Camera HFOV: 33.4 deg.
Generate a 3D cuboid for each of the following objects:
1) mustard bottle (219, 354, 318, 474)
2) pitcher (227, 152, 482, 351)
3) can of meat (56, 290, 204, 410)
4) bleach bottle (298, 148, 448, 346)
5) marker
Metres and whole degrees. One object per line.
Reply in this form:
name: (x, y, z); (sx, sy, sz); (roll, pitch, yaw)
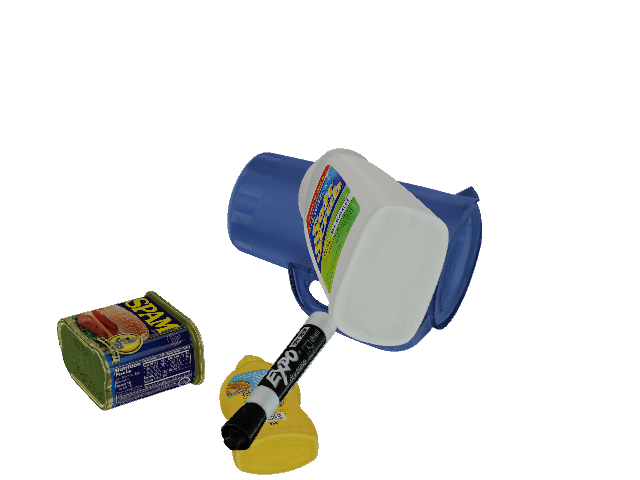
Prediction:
mustard bottle: (-0.069, 0.194, 1.260); (0.096, 0.058, 0.192); (-9, 29, -11)
pitcher: (0.029, 0.001, 1.065); (0.243, 0.145, 0.149); (17, 23, 21)
can of meat: (-0.154, 0.088, 0.860); (0.083, 0.057, 0.102); (-15, 26, -31)
bleach bottle: (0.023, -0.010, 0.829); (0.068, 0.102, 0.251); (17, 11, -16)
marker: (-0.023, 0.081, 0.623); (0.020, 0.020, 0.121); (0, 29, 29)
